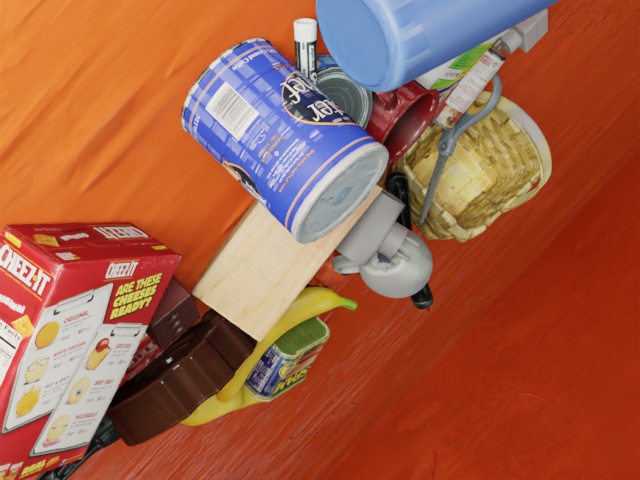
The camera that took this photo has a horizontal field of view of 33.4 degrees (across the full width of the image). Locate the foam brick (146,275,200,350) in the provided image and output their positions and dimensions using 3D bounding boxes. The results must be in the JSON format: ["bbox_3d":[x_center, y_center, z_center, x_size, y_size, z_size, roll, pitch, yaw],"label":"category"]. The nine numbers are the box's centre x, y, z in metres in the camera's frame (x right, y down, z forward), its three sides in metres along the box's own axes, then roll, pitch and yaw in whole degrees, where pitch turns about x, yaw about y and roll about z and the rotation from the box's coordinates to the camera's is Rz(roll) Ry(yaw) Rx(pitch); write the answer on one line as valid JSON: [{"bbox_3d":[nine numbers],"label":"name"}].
[{"bbox_3d":[-0.158,0.065,1.058,0.053,0.051,0.078,-41,163,-14],"label":"foam brick"}]

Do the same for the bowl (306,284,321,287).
[{"bbox_3d":[-0.072,0.099,1.345,0.162,0.055,0.162,-41,163,-15],"label":"bowl"}]

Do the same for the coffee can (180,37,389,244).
[{"bbox_3d":[-0.029,-0.081,0.864,0.102,0.140,0.103,-41,163,-16],"label":"coffee can"}]

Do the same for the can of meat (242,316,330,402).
[{"bbox_3d":[-0.043,0.140,1.315,0.101,0.057,0.084,-25,151,-50],"label":"can of meat"}]

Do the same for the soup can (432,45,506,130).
[{"bbox_3d":[0.150,-0.183,1.192,0.102,0.068,0.068,-52,163,18],"label":"soup can"}]

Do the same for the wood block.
[{"bbox_3d":[-0.030,-0.013,1.076,0.206,0.090,0.090,-52,-173,21],"label":"wood block"}]

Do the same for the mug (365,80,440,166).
[{"bbox_3d":[0.055,-0.135,1.037,0.093,0.081,0.117,-49,163,-1],"label":"mug"}]

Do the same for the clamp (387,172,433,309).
[{"bbox_3d":[0.108,0.019,1.338,0.036,0.164,0.210,-11,167,-1],"label":"clamp"}]

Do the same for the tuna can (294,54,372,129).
[{"bbox_3d":[0.004,-0.121,0.962,0.086,0.034,0.086,-13,122,-23],"label":"tuna can"}]

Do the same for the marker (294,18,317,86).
[{"bbox_3d":[-0.011,-0.128,0.914,0.020,0.020,0.121,-30,129,-42],"label":"marker"}]

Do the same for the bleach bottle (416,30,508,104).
[{"bbox_3d":[0.093,-0.152,1.138,0.251,0.068,0.102,-52,162,29],"label":"bleach bottle"}]

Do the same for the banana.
[{"bbox_3d":[-0.052,0.110,1.229,0.198,0.069,0.037,-35,-165,2],"label":"banana"}]

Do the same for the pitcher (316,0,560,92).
[{"bbox_3d":[0.113,-0.222,0.922,0.242,0.145,0.149,-34,138,-25],"label":"pitcher"}]

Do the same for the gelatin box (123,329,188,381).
[{"bbox_3d":[-0.183,0.102,1.125,0.089,0.030,0.073,-41,163,-16],"label":"gelatin box"}]

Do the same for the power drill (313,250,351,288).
[{"bbox_3d":[-0.008,0.002,1.223,0.185,0.057,0.187,-45,157,28],"label":"power drill"}]

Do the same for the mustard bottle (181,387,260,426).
[{"bbox_3d":[-0.139,0.199,1.372,0.191,0.096,0.058,-7,95,-63],"label":"mustard bottle"}]

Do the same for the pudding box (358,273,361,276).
[{"bbox_3d":[0.055,-0.006,1.394,0.090,0.039,0.113,-60,166,-5],"label":"pudding box"}]

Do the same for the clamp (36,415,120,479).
[{"bbox_3d":[-0.253,0.213,1.206,0.171,0.039,0.120,-41,169,-38],"label":"clamp"}]

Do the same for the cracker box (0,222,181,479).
[{"bbox_3d":[-0.222,0.091,0.863,0.214,0.072,0.164,-63,160,13],"label":"cracker box"}]

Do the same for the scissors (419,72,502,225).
[{"bbox_3d":[0.162,-0.115,1.233,0.016,0.096,0.202,10,87,-40],"label":"scissors"}]
